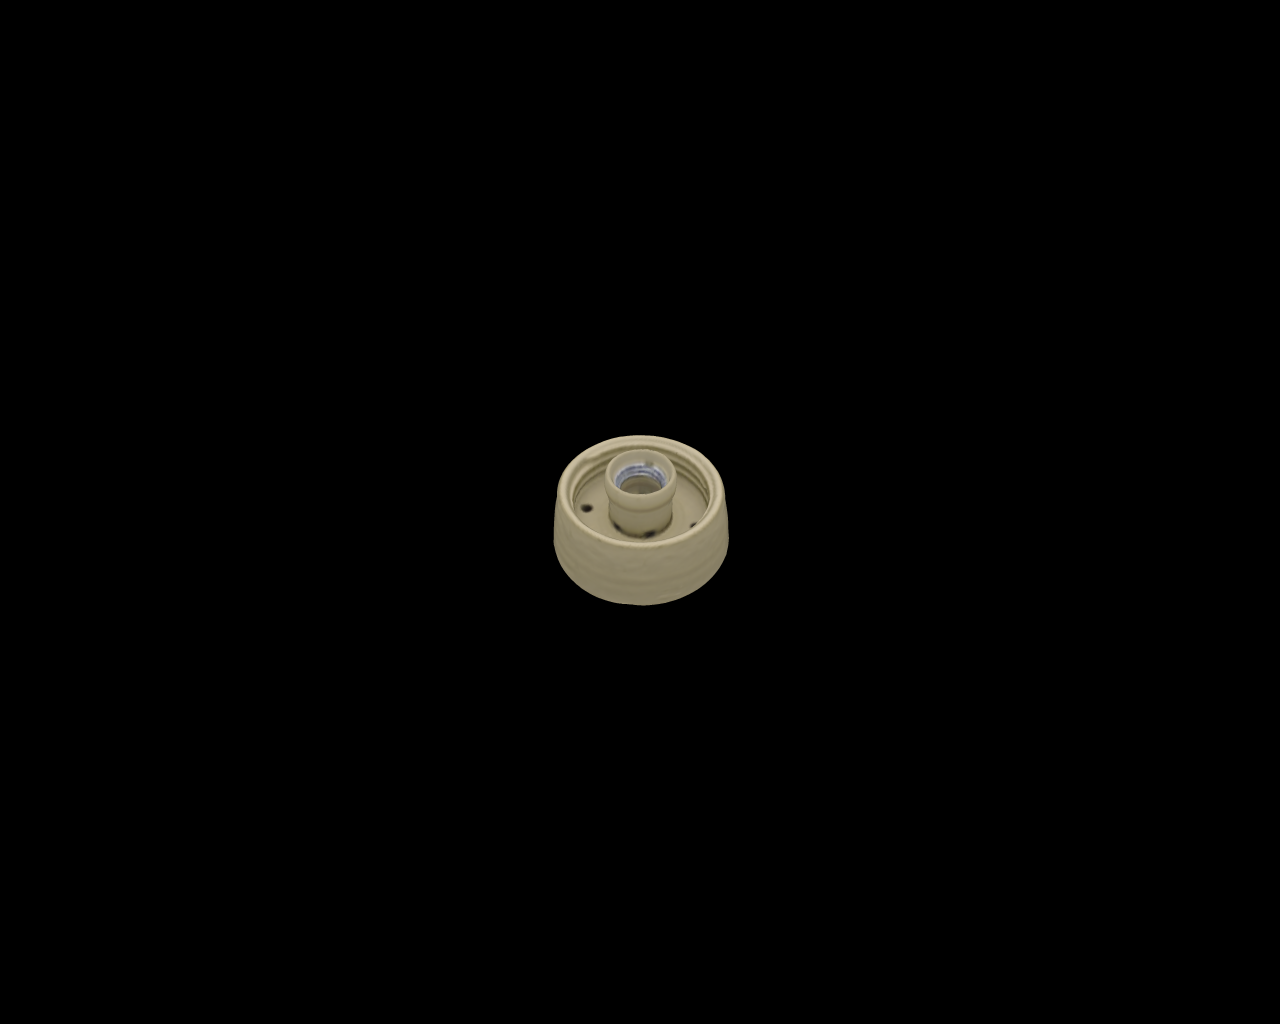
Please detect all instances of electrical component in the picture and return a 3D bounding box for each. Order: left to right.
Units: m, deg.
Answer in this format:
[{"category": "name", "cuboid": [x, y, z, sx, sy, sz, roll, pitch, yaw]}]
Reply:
[{"category": "electrical component", "cuboid": [0.001, -0.003, 0.650, 0.108, 0.108, 0.060, 0, -45, 0]}]
